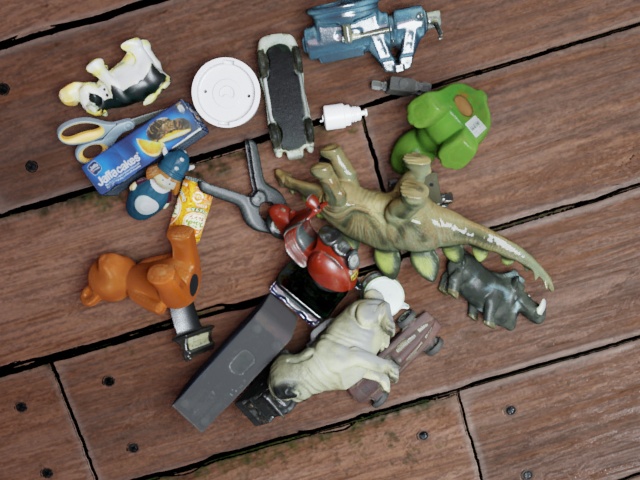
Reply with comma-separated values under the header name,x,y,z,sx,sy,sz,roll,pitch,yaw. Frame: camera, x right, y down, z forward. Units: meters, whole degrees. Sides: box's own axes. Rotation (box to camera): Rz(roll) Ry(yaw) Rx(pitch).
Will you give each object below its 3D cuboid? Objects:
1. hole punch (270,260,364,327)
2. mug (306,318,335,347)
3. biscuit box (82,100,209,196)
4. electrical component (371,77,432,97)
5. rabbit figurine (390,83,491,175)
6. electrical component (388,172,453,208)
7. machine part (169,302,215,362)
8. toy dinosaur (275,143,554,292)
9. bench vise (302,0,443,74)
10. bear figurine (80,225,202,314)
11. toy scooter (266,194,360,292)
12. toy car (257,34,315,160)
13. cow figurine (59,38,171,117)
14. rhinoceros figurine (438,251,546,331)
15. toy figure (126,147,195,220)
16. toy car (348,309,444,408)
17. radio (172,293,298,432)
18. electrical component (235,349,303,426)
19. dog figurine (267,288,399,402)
name,x,y,z,sx,sy,sz,roll,pitch,yaw
hole punch,-0.013,0.074,0.914,0.142,0.092,0.116,40,64,4
mug,0.035,0.172,0.922,0.107,0.081,0.109,-37,119,-8
biscuit box,-0.286,-0.149,0.884,0.203,0.063,0.059,-33,95,3
electrical component,0.131,-0.250,0.877,0.094,0.063,0.021,7,97,-1
rabbit figurine,0.177,-0.174,0.856,0.121,0.170,0.159,43,54,-8
electrical component,0.172,-0.072,0.915,0.102,0.045,0.078,-11,69,-2
machine part,-0.227,0.132,0.922,0.039,0.084,0.138,-21,88,34
toy dinosaur,0.129,-0.032,0.835,0.472,0.105,0.198,18,139,23
bench vise,0.071,-0.375,0.823,0.224,0.129,0.240,-3,117,18
bear figurine,-0.294,0.047,0.860,0.196,0.120,0.131,8,140,10
toy scooter,-0.002,-0.002,0.826,0.184,0.135,0.075,44,56,4
toy car,-0.056,-0.233,0.882,0.073,0.056,0.201,-10,99,-6
cow figurine,-0.331,-0.245,0.871,0.167,0.068,0.098,-31,103,4
rhinoceros figurine,0.298,0.092,0.927,0.190,0.073,0.112,33,85,-3
toy figure,-0.259,-0.087,0.869,0.154,0.064,0.058,-38,62,35
toy car,0.130,0.209,0.946,0.202,0.053,0.089,-43,93,6
radio,-0.139,0.202,0.898,0.073,0.131,0.229,41,95,-4
electrical component,-0.077,0.250,0.905,0.058,0.115,0.134,51,138,-5
dog figurine,0.015,0.160,0.833,0.191,0.121,0.172,1,53,-3
